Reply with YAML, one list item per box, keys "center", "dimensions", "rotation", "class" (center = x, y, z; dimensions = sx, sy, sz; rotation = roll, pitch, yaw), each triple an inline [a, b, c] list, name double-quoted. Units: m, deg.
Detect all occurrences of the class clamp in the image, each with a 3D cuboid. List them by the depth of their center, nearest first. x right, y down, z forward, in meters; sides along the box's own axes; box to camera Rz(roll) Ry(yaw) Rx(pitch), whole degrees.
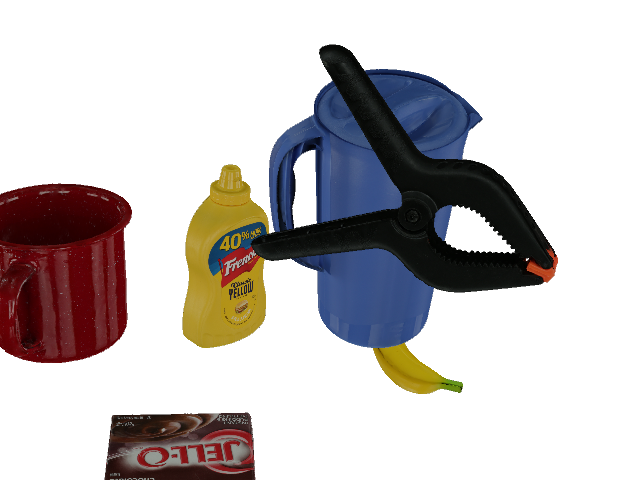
- center: [0.064, -0.032, 0.723]
  dimensions: [0.210, 0.165, 0.036]
  rotation: [19, 26, 11]
  class: "clamp"

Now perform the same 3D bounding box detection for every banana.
- center: [0.094, 0.127, 1.233]
  dimensions: [0.069, 0.037, 0.198]
  rotation: [7, 23, -21]
  class: "banana"

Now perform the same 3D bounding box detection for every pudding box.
- center: [-0.107, 0.172, 0.816]
  dimensions: [0.113, 0.039, 0.090]
  rotation: [-2, 25, -5]
  class: "pudding box"

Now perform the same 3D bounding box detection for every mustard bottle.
- center: [-0.096, 0.012, 1.107]
  dimensions: [0.096, 0.192, 0.058]
  rotation: [-20, 35, -39]
  class: "mustard bottle"

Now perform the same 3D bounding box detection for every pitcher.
- center: [0.045, -0.020, 0.962]
  dimensions: [0.149, 0.243, 0.144]
  rotation: [18, 41, 17]
  class: "pitcher"

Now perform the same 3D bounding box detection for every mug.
- center: [-0.161, 0.026, 0.634]
  dimensions: [0.093, 0.081, 0.117]
  rotation: [5, 26, 7]
  class: "mug"
